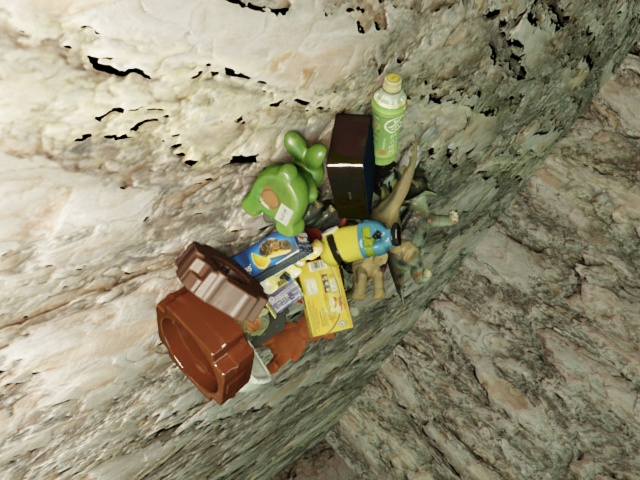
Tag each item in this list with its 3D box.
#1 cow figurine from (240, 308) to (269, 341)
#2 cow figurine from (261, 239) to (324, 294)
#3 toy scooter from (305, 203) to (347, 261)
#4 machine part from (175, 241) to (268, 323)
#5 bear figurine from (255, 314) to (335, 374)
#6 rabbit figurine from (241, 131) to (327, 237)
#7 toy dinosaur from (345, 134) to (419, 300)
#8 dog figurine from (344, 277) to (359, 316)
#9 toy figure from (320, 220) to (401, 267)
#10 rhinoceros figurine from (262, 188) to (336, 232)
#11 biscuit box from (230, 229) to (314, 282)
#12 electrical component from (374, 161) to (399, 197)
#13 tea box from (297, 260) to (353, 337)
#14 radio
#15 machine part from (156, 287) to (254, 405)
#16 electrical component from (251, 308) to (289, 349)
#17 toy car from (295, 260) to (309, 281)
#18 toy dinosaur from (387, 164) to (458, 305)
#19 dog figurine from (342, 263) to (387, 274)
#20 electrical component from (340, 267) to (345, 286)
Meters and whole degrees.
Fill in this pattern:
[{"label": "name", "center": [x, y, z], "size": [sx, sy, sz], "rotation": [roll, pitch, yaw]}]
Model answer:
[{"label": "cow figurine", "center": [-0.162, 0.168, 1.186], "size": [0.085, 0.127, 0.194], "rotation": [-47, 161, -9]}, {"label": "cow figurine", "center": [-0.076, 0.033, 1.137], "size": [0.167, 0.098, 0.068], "rotation": [-36, -166, 18]}, {"label": "toy scooter", "center": [-0.003, -0.004, 1.256], "size": [0.184, 0.075, 0.135], "rotation": [-44, 158, 0]}, {"label": "machine part", "center": [-0.171, 0.071, 0.944], "size": [0.056, 0.179, 0.179], "rotation": [-53, 158, 3]}, {"label": "bear figurine", "center": [-0.069, 0.268, 1.474], "size": [0.196, 0.120, 0.132], "rotation": [-33, 173, 33]}, {"label": "rabbit figurine", "center": [-0.049, -0.117, 0.976], "size": [0.170, 0.121, 0.159], "rotation": [-49, 160, -52]}, {"label": "toy dinosaur", "center": [0.138, -0.017, 1.259], "size": [0.105, 0.199, 0.471], "rotation": [6, 133, -29]}, {"label": "dog figurine", "center": [0.022, 0.159, 1.583], "size": [0.121, 0.172, 0.191], "rotation": [-9, -176, -16]}, {"label": "toy figure", "center": [0.082, 0.006, 1.141], "size": [0.082, 0.180, 0.089], "rotation": [59, 32, -50]}, {"label": "rhinoceros figurine", "center": [-0.047, -0.059, 1.098], "size": [0.112, 0.073, 0.190], "rotation": [-44, 162, 21]}, {"label": "biscuit box", "center": [-0.114, 0.041, 1.050], "size": [0.203, 0.059, 0.062], "rotation": [-30, 165, 22]}, {"label": "electrical component", "center": [0.158, -0.149, 1.336], "size": [0.075, 0.048, 0.119], "rotation": [-44, 158, -7]}, {"label": "tea box", "center": [0.008, 0.132, 1.239], "size": [0.098, 0.169, 0.068], "rotation": [-10, 171, -8]}, {"label": "radio", "center": [0.068, -0.143, 1.079], "size": [0.229, 0.073, 0.131], "rotation": [73, 24, -66]}, {"label": "machine part", "center": [-0.219, 0.198, 1.031], "size": [0.087, 0.202, 0.200], "rotation": [-37, 156, -35]}, {"label": "electrical component", "center": [-0.145, 0.221, 1.382], "size": [0.115, 0.058, 0.134], "rotation": [-28, 155, -29]}, {"label": "toy car", "center": [-0.035, 0.076, 1.328], "size": [0.202, 0.074, 0.056], "rotation": [-33, 154, -32]}, {"label": "toy dinosaur", "center": [0.242, -0.002, 1.474], "size": [0.192, 0.131, 0.404], "rotation": [12, 103, -26]}, {"label": "dog figurine", "center": [0.149, 0.023, 1.540], "size": [0.191, 0.109, 0.219], "rotation": [-48, 155, 4]}, {"label": "electrical component", "center": [0.028, 0.101, 1.452], "size": [0.078, 0.102, 0.045], "rotation": [-13, 174, 10]}]
